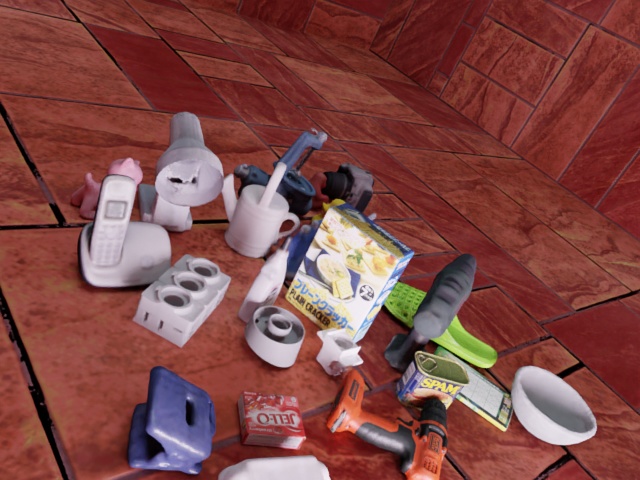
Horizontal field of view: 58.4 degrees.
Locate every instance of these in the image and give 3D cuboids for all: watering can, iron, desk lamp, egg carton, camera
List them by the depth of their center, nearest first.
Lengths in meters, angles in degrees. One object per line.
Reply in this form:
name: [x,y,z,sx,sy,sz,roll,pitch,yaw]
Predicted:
egg carton: [-0.047,0.318,0.688,0.151,0.069,0.107,8,33,-31]
desk lamp: [-0.268,-0.119,1.077,0.118,0.213,0.202,9,33,-30]
watering can: [-0.121,-0.071,1.142,0.173,0.194,0.100,14,31,-23]
iron: [0.011,0.004,1.185,0.259,0.141,0.118,-4,41,-44]
camera: [0.066,-0.158,1.546,0.137,0.101,0.143,11,32,-27]

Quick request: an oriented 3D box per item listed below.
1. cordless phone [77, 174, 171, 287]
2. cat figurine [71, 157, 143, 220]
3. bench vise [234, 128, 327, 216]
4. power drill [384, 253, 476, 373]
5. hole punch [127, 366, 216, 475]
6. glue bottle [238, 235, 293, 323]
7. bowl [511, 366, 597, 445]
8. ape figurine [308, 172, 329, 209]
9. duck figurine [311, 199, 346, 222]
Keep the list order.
cordless phone: [-0.298,-0.016,0.909,0.148,0.185,0.094,-2,39,-42]
cat figurine: [-0.383,-0.108,1.060,0.067,0.117,0.128,40,31,24]
bench vise: [-0.077,-0.152,1.286,0.208,0.219,0.121,-7,43,-46]
power drill: [0.206,0.139,1.055,0.075,0.208,0.230,33,29,11]
hole punch: [-0.177,0.222,0.715,0.101,0.091,0.108,15,30,-21]
glue bottle: [-0.084,0.062,0.974,0.037,0.173,0.078,33,29,11]
bowl: [0.423,0.323,1.076,0.168,0.074,0.167,21,29,-12]
ape figurine: [-0.011,-0.128,1.440,0.076,0.092,0.077,3,36,-37]
duck figurine: [0.040,-0.056,1.369,0.105,0.086,0.077,17,30,-19]
